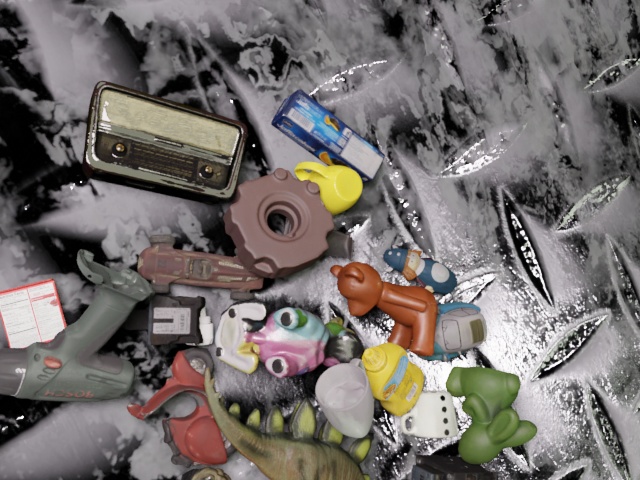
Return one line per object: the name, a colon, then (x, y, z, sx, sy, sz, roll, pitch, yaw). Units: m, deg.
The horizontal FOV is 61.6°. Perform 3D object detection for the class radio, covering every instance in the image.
radio: (-0.236, -0.138, 0.816, 0.229, 0.073, 0.131, 12, 80, -25)

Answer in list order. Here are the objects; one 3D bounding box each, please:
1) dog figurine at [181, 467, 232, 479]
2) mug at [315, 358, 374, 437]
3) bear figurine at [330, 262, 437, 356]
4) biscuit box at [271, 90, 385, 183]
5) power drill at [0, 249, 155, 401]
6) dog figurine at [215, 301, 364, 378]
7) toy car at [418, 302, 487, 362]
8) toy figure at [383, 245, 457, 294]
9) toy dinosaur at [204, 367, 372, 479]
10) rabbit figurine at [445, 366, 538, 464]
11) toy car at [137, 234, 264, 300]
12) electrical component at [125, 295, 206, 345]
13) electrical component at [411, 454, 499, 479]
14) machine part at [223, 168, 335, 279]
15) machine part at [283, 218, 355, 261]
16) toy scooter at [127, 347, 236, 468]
dog figurine: (-0.231, 0.403, 0.763, 0.172, 0.121, 0.190, 24, 63, -7)
mug: (0.047, 0.246, 0.831, 0.109, 0.081, 0.107, -68, 149, -47)
bear figurine: (0.106, 0.116, 0.941, 0.196, 0.120, 0.132, 17, 82, -22)
biscuit box: (0.015, -0.177, 0.950, 0.202, 0.063, 0.059, 34, 73, -20)
power drill: (-0.330, 0.120, 0.702, 0.232, 0.086, 0.207, 29, 90, -38)
dog figurine: (-0.039, 0.163, 0.879, 0.219, 0.192, 0.108, 20, 76, -58)
toy car: (0.262, 0.173, 1.021, 0.162, 0.103, 0.109, -7, 90, -25)
toy figure: (0.191, 0.054, 1.023, 0.154, 0.058, 0.064, 26, 36, -20)
toy dinosaur: (-0.024, 0.358, 0.843, 0.470, 0.105, 0.198, 42, 50, -35)
rabbit figurine: (0.320, 0.335, 1.002, 0.121, 0.159, 0.170, 31, 64, -31)
toy car: (-0.180, 0.046, 0.842, 0.202, 0.053, 0.089, 10, 79, -24)
electrical component: (-0.230, 0.116, 0.789, 0.119, 0.048, 0.074, 5, 83, -3)
electrical component: (0.237, 0.435, 0.980, 0.134, 0.115, 0.058, 11, 79, -27)
machine part: (-0.064, -0.028, 0.864, 0.179, 0.056, 0.179, 7, 67, -17)
machine part: (-0.002, -0.003, 0.942, 0.139, 0.039, 0.084, 18, 73, -22)
toy scooter: (-0.205, 0.262, 0.799, 0.135, 0.075, 0.183, -20, 91, -26)
